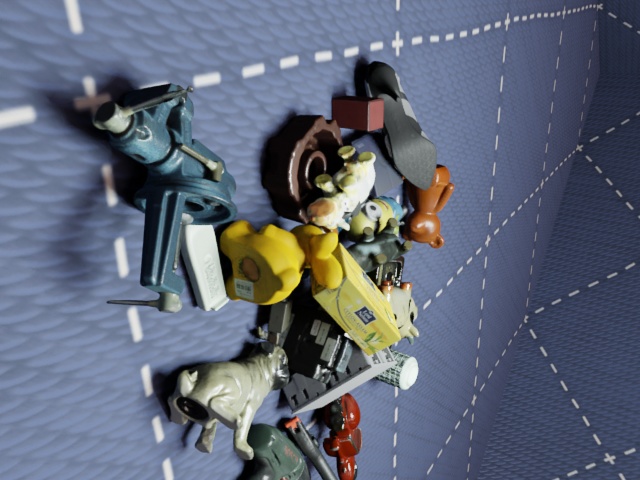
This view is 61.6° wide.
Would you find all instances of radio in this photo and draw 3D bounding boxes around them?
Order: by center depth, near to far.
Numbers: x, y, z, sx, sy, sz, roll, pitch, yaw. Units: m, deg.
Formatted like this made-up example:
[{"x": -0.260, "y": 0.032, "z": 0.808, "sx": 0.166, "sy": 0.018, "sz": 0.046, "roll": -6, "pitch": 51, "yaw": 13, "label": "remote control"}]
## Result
[{"x": 0.112, "y": 0.138, "z": 1.148, "sx": 0.131, "sy": 0.073, "sz": 0.229, "roll": -3, "pitch": 105, "yaw": -56, "label": "radio"}]

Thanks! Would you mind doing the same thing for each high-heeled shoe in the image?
[{"x": 0.146, "y": -0.214, "z": 1.021, "sx": 0.086, "sy": 0.145, "sz": 0.248, "roll": -25, "pitch": 129, "yaw": 0, "label": "high-heeled shoe"}]

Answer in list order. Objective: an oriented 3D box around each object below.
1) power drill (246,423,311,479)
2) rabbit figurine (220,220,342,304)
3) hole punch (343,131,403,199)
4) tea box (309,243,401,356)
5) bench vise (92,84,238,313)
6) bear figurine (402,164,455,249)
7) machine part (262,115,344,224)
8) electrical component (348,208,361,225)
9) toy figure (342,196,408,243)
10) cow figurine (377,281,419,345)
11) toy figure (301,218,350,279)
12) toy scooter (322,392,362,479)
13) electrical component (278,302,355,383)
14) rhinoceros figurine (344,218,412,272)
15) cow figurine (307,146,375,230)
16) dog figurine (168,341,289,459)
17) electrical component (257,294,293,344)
[{"x": -0.099, "y": 0.446, "z": 0.939, "sx": 0.207, "sy": 0.086, "sz": 0.231, "roll": -46, "pitch": 135, "yaw": -33, "label": "power drill"}, {"x": -0.043, "y": 0.017, "z": 0.804, "sx": 0.173, "sy": 0.163, "sz": 0.121, "roll": -26, "pitch": 111, "yaw": -54, "label": "rabbit figurine"}, {"x": 0.095, "y": -0.141, "z": 1.013, "sx": 0.142, "sy": 0.092, "sz": 0.115, "roll": -30, "pitch": 121, "yaw": -45, "label": "hole punch"}, {"x": 0.057, "y": 0.099, "z": 0.883, "sx": 0.169, "sy": 0.068, "sz": 0.098, "roll": 48, "pitch": 18, "yaw": -32, "label": "tea box"}, {"x": -0.169, "y": -0.043, "z": 0.601, "sx": 0.223, "sy": 0.129, "sz": 0.240, "roll": 59, "pitch": 32, "yaw": -70, "label": "bench vise"}, {"x": 0.225, "y": -0.075, "z": 1.210, "sx": 0.132, "sy": 0.120, "sz": 0.195, "roll": -11, "pitch": 115, "yaw": -51, "label": "bear figurine"}, {"x": -0.019, "y": -0.114, "z": 0.878, "sx": 0.179, "sy": 0.056, "sz": 0.179, "roll": -27, "pitch": 124, "yaw": -51, "label": "machine part"}, {"x": 0.046, "y": -0.073, "z": 0.981, "sx": 0.021, "sy": 0.063, "sz": 0.093, "roll": -31, "pitch": 144, "yaw": -41, "label": "electrical component"}, {"x": 0.111, "y": -0.043, "z": 1.079, "sx": 0.180, "sy": 0.082, "sz": 0.089, "roll": -11, "pitch": 109, "yaw": -57, "label": "toy figure"}, {"x": 0.141, "y": 0.143, "z": 1.052, "sx": 0.195, "sy": 0.086, "sz": 0.127, "roll": 7, "pitch": 89, "yaw": -60, "label": "cow figurine"}, {"x": -0.001, "y": -0.003, "z": 0.935, "sx": 0.058, "sy": 0.064, "sz": 0.154, "roll": 41, "pitch": 63, "yaw": -8, "label": "toy figure"}, {"x": 0.041, "y": 0.383, "z": 1.079, "sx": 0.135, "sy": 0.075, "sz": 0.184, "roll": 63, "pitch": 20, "yaw": -54, "label": "toy scooter"}, {"x": -0.011, "y": 0.178, "z": 0.923, "sx": 0.058, "sy": 0.134, "sz": 0.115, "roll": 35, "pitch": 74, "yaw": -54, "label": "electrical component"}, {"x": 0.079, "y": 0.028, "z": 0.978, "sx": 0.190, "sy": 0.112, "sz": 0.073, "roll": -24, "pitch": 78, "yaw": -35, "label": "rhinoceros figurine"}, {"x": 0.034, "y": -0.067, "z": 0.867, "sx": 0.167, "sy": 0.068, "sz": 0.098, "roll": -55, "pitch": 149, "yaw": -33, "label": "cow figurine"}, {"x": -0.128, "y": 0.201, "z": 0.809, "sx": 0.190, "sy": 0.121, "sz": 0.172, "roll": -62, "pitch": 150, "yaw": -45, "label": "dog figurine"}, {"x": -0.075, "y": 0.118, "z": 0.892, "sx": 0.078, "sy": 0.045, "sz": 0.102, "roll": -55, "pitch": 155, "yaw": -78, "label": "electrical component"}]
